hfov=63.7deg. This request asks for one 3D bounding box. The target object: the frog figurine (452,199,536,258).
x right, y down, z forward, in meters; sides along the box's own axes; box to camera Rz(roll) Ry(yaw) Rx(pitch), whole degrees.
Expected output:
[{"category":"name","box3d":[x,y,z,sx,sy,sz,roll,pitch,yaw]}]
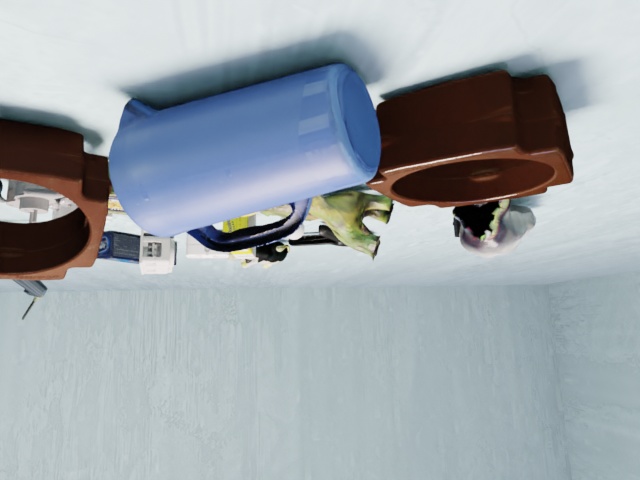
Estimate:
[{"category":"frog figurine","box3d":[0.350,-0.016,0.991,0.158,0.125,0.135,22,137,-38]}]

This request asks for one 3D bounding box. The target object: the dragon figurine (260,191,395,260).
[{"category":"dragon figurine","box3d":[0.003,-0.046,0.908,0.243,0.123,0.406,15,169,6]}]
